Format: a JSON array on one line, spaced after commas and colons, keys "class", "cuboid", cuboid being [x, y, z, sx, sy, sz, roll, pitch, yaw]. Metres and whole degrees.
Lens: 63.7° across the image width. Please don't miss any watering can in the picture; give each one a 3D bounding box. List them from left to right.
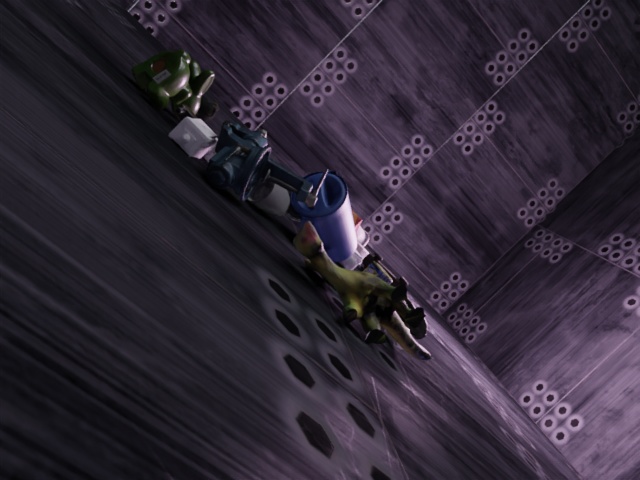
[{"class": "watering can", "cuboid": [0.067, -0.071, 2.056, 0.221, 0.104, 0.351, 46, -7, -31]}]

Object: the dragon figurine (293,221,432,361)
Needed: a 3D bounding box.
[{"class": "dragon figurine", "cuboid": [0.073, 0.102, 1.022, 0.246, 0.123, 0.402, 39, -8, 45]}]
